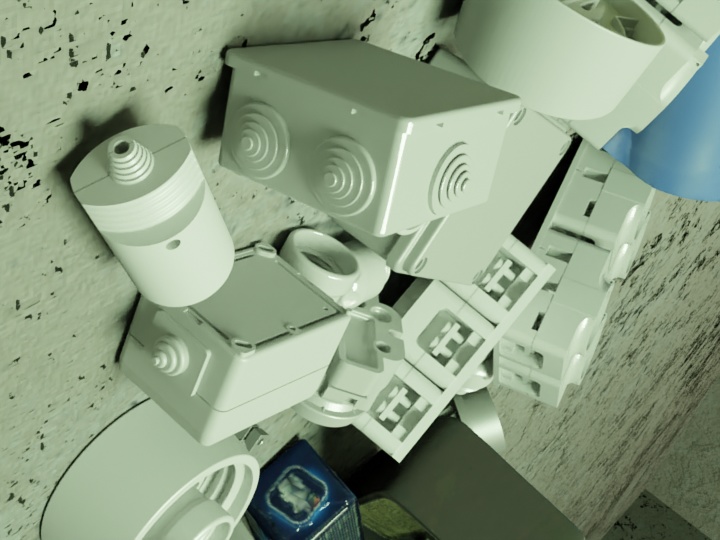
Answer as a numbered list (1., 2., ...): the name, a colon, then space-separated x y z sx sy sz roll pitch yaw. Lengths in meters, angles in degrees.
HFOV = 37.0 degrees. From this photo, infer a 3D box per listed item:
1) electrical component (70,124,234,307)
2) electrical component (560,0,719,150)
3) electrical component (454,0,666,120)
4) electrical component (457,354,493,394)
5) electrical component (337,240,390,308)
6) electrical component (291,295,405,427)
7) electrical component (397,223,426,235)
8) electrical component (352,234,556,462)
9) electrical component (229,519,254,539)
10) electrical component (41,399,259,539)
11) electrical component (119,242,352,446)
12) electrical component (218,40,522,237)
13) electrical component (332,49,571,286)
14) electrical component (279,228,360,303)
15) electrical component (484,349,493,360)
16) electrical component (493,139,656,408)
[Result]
1. electrical component: -0.076 -0.023 0.398 0.043 0.043 0.081 -46 157 -16
2. electrical component: 0.182 -0.155 0.577 0.105 0.060 0.186 -49 179 -38
3. electrical component: 0.096 -0.121 0.516 0.099 0.099 0.064 -31 155 -42
4. electrical component: 0.087 0.077 0.858 0.048 0.048 0.062 -37 159 -33
5. electrical component: 0.000 0.000 0.589 0.061 0.035 0.035 -22 142 -54
6. electrical component: -0.012 0.050 0.599 0.078 0.058 0.057 -94 -153 -55
7. electrical component: 0.012 -0.049 0.511 0.045 0.055 0.045 -42 155 -24
8. electrical component: 0.046 0.042 0.683 0.150 0.062 0.089 -50 177 -6
9. electrical component: -0.100 0.178 0.608 0.089 0.055 0.050 -31 152 -19
10. electrical component: -0.099 0.122 0.546 0.108 0.060 0.108 -42 155 -24
11. electrical component: -0.062 0.036 0.488 0.096 0.062 0.061 -19 140 -53
12. electrical component: 0.003 -0.055 0.432 0.100 0.100 0.048 -20 129 -52
13. electrical component: 0.053 -0.051 0.586 0.108 0.056 0.109 -57 157 11
14. electrical component: -0.028 0.009 0.544 0.040 0.040 0.046 -15 142 -56
15. electrical component: 0.083 0.029 0.779 0.079 0.043 0.077 -59 157 14
16. electrical component: 0.164 -0.002 0.803 0.186 0.060 0.105 -62 162 -22
